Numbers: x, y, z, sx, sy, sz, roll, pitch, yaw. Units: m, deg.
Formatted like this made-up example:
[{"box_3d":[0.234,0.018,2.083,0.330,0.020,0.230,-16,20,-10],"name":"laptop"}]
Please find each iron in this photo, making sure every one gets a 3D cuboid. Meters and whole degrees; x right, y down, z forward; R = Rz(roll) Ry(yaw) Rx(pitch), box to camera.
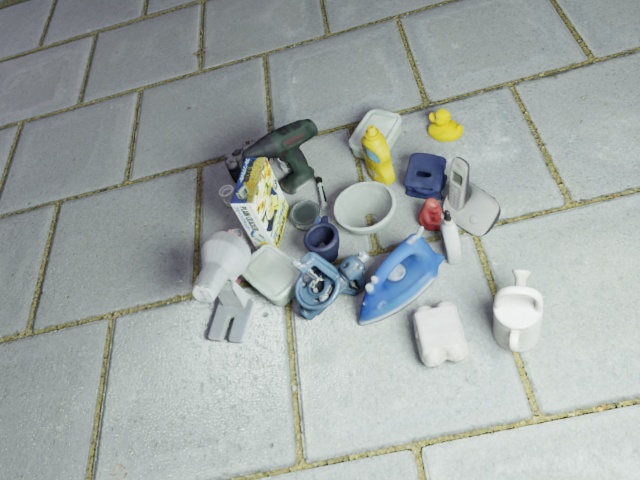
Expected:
[{"box_3d":[0.172,0.082,1.347,0.258,0.142,0.118,-43,54,-16],"name":"iron"}]

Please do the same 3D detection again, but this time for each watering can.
[{"box_3d":[0.411,0.142,1.197,0.101,0.194,0.172,-13,52,7],"name":"watering can"}]

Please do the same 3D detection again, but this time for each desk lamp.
[{"box_3d":[-0.232,0.115,1.397,0.117,0.214,0.203,1,55,17],"name":"desk lamp"}]

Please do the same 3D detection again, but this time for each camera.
[{"box_3d":[-0.205,-0.221,1.709,0.143,0.101,0.136,-23,52,0],"name":"camera"}]

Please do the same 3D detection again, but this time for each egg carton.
[{"box_3d":[0.264,0.208,1.272,0.107,0.069,0.150,-14,52,7],"name":"egg carton"}]

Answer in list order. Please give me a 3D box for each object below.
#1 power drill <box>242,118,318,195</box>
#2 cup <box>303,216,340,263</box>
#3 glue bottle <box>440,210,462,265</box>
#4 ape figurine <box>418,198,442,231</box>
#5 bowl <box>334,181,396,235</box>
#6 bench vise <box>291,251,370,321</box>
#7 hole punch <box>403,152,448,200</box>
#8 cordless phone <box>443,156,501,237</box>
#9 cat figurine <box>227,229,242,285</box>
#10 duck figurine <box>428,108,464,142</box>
[{"box_3d":[-0.095,-0.231,1.614,0.230,0.209,0.075,-39,53,-13],"name":"power drill"},{"box_3d":[0.014,0.005,1.480,0.091,0.095,0.118,-3,54,15],"name":"cup"},{"box_3d":[0.306,-0.017,1.359,0.037,0.173,0.078,-17,52,4],"name":"glue bottle"},{"box_3d":[0.285,-0.070,1.456,0.076,0.092,0.078,15,60,26],"name":"ape figurine"},{"box_3d":[0.124,-0.072,1.517,0.167,0.075,0.167,-8,53,11],"name":"bowl"},{"box_3d":[0.012,0.072,1.351,0.121,0.220,0.208,29,67,32],"name":"bench vise"},{"box_3d":[0.283,-0.170,1.531,0.108,0.091,0.101,12,59,24],"name":"hole punch"},{"box_3d":[0.369,-0.109,1.400,0.094,0.185,0.147,-41,54,-14],"name":"cordless phone"},{"box_3d":[-0.237,0.041,1.515,0.067,0.118,0.128,8,57,22],"name":"cat figurine"},{"box_3d":[0.356,-0.334,1.633,0.104,0.086,0.077,20,63,28],"name":"duck figurine"}]
